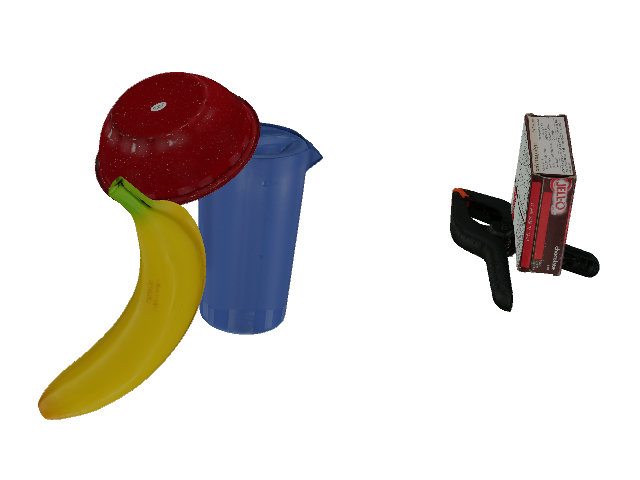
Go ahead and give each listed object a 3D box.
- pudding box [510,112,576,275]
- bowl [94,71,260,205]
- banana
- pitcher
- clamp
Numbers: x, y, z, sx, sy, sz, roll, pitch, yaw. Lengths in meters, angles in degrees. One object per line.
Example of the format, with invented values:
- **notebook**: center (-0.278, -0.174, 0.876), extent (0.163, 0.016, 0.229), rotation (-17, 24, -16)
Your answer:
- **pudding box**: center (0.179, -0.039, 0.856), extent (0.039, 0.090, 0.113), rotation (5, 32, 3)
- **bowl**: center (-0.140, -0.104, 0.978), extent (0.162, 0.162, 0.055), rotation (0, -41, 17)
- **banana**: center (-0.110, 0.043, 0.620), extent (0.069, 0.198, 0.037), rotation (19, 36, -10)
- **pitcher**: center (-0.098, -0.014, 1.284), extent (0.149, 0.243, 0.144), rotation (19, 27, 28)
- **clamp**: center (0.195, 0.000, 1.075), extent (0.120, 0.039, 0.171), rotation (-9, 43, -21)
